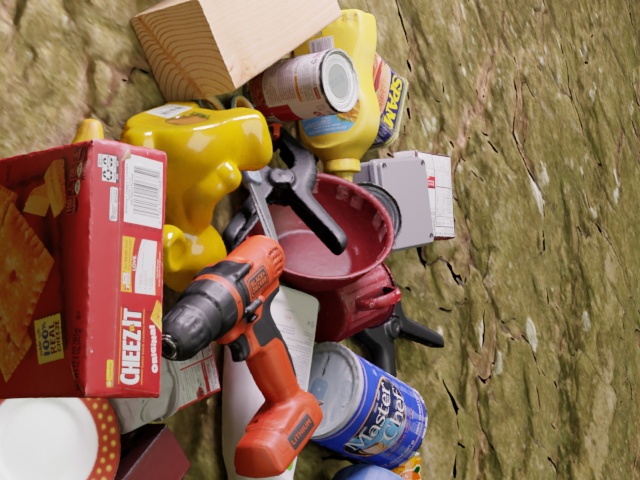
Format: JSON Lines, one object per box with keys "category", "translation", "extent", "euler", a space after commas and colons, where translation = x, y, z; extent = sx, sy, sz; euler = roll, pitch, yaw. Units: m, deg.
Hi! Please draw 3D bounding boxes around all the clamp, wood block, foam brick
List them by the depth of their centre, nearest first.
{"category": "foam brick", "translation": [-0.158, 0.200, 0.909], "extent": [0.078, 0.053, 0.051], "euler": [-53, 126, -44]}
{"category": "wood block", "translation": [-0.076, -0.219, 1.048], "extent": [0.205, 0.090, 0.091], "euler": [-45, 121, -46]}
{"category": "clamp", "translation": [-0.049, -0.048, 1.068], "extent": [0.120, 0.039, 0.171], "euler": [-1, 46, -20]}
{"category": "clamp", "translation": [0.074, 0.113, 1.254], "extent": [0.210, 0.036, 0.164], "euler": [57, 44, -31]}

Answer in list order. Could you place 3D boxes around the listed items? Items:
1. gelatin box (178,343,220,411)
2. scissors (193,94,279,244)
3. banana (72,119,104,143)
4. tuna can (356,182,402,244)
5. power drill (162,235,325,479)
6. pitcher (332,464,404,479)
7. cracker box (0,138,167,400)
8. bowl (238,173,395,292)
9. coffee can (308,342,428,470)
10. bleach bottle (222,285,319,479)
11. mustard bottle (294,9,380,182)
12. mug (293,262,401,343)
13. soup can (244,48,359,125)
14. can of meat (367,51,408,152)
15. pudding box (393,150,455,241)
{"category": "gelatin box", "translation": [-0.134, 0.115, 0.973], "extent": [0.089, 0.030, 0.073], "euler": [-20, 100, -54]}
{"category": "scissors", "translation": [-0.081, -0.073, 1.022], "extent": [0.096, 0.016, 0.202], "euler": [27, 39, -35]}
{"category": "banana", "translation": [-0.205, -0.003, 0.865], "extent": [0.037, 0.070, 0.197], "euler": [17, 58, -17]}
{"category": "tuna can", "translation": [0.050, -0.022, 1.197], "extent": [0.033, 0.086, 0.086], "euler": [-24, 107, -84]}
{"category": "power drill", "translation": [-0.065, 0.109, 0.927], "extent": [0.184, 0.057, 0.187], "euler": [-44, 124, -54]}
{"category": "pitcher", "translation": [0.031, 0.356, 1.079], "extent": [0.242, 0.145, 0.149], "euler": [-59, 134, -44]}
{"category": "cracker box", "translation": [-0.203, 0.028, 0.732], "extent": [0.072, 0.214, 0.164], "euler": [11, 77, -51]}
{"category": "bowl", "translation": [-0.007, 0.001, 1.093], "extent": [0.161, 0.162, 0.055], "euler": [-51, 160, -44]}
{"category": "coffee can", "translation": [0.037, 0.179, 1.138], "extent": [0.140, 0.103, 0.103], "euler": [35, 58, -47]}
{"category": "bleach bottle", "translation": [-0.059, 0.172, 1.043], "extent": [0.102, 0.068, 0.251], "euler": [22, 70, -50]}
{"category": "mustard bottle", "translation": [0.020, -0.148, 1.164], "extent": [0.058, 0.096, 0.191], "euler": [3, 83, -55]}
{"category": "mug", "translation": [0.031, 0.063, 1.139], "extent": [0.081, 0.117, 0.093], "euler": [-22, 108, -48]}
{"category": "soup can", "translation": [-0.019, -0.159, 1.106], "extent": [0.068, 0.102, 0.068], "euler": [6, 82, -53]}
{"category": "can of meat", "translation": [0.053, -0.169, 1.248], "extent": [0.083, 0.058, 0.102], "euler": [38, 55, -42]}
{"category": "pudding box", "translation": [0.134, -0.055, 1.360], "extent": [0.089, 0.039, 0.113], "euler": [2, 86, -55]}
